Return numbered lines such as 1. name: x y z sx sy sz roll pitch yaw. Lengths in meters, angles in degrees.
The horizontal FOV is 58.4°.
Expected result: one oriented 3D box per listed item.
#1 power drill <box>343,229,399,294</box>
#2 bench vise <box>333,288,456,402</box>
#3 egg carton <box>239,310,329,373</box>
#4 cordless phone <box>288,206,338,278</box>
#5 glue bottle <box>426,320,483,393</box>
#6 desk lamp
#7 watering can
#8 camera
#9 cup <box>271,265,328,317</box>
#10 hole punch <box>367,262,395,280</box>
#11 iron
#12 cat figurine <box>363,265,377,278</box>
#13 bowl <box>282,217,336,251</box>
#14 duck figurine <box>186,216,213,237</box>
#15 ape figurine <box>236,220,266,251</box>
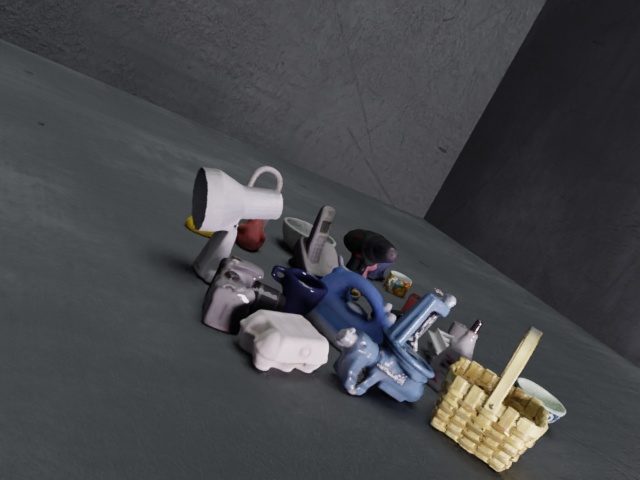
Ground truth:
1. power drill: 0.091 0.072 1.334 0.076 0.208 0.229 22 14 -23
2. bench vise: 0.138 0.178 0.987 0.208 0.219 0.121 15 18 -44
3. egg carton: -0.059 0.170 0.950 0.151 0.069 0.107 15 18 -45
4. cordless phone: 0.014 0.005 1.491 0.093 0.185 0.148 36 15 34
5. glue bottle: 0.282 0.235 1.166 0.078 0.173 0.037 36 15 32
6. desk lamp: -0.176 -0.022 1.134 0.204 0.213 0.117 20 15 -31
7. watering can: -0.161 -0.102 1.530 0.101 0.194 0.172 13 19 -49
8. camera: -0.127 0.100 1.015 0.137 0.101 0.143 25 13 -13
9. cup: -0.055 0.110 1.136 0.118 0.095 0.092 27 13 -2
10. hole punch: 0.168 0.066 1.790 0.101 0.091 0.108 13 19 -49
11. iron: 0.080 0.147 1.166 0.119 0.141 0.257 13 19 -49
12. cat figurine: 0.124 0.064 1.645 0.067 0.117 0.128 35 14 29
13. bowl: -0.042 0.004 1.631 0.167 0.074 0.167 26 13 -6
14. duck figurine: -0.264 -0.058 1.389 0.105 0.086 0.077 15 18 -44
15. ape figurine: -0.168 -0.024 1.440 0.078 0.092 0.076 26 13 -7
